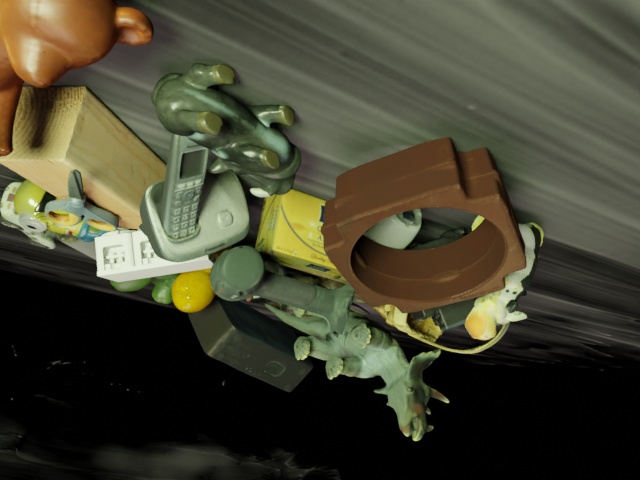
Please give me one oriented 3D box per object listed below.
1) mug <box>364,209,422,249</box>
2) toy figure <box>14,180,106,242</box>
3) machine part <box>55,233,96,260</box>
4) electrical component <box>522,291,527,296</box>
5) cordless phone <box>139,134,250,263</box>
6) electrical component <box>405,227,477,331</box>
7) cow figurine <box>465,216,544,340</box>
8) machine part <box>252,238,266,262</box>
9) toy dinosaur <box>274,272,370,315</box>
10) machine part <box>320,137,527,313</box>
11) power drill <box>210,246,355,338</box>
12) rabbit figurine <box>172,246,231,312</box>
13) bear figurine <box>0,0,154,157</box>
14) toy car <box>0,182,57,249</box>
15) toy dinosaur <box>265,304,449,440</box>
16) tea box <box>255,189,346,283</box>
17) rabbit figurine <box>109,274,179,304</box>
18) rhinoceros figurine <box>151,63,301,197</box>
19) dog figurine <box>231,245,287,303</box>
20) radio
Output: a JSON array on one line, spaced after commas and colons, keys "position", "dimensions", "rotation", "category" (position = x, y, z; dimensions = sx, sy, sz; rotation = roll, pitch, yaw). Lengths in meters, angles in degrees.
[{"position": [0.080, -0.024, 0.730], "dimensions": [0.109, 0.081, 0.107], "rotation": [26, 147, -20], "category": "mug"}, {"position": [-0.396, -0.046, 0.872], "dimensions": [0.180, 0.089, 0.082], "rotation": [9, 151, -33], "category": "toy figure"}, {"position": [-0.420, -0.003, 1.018], "dimensions": [0.079, 0.079, 0.243], "rotation": [5, 161, 10], "category": "machine part"}, {"position": [0.308, 0.077, 0.968], "dimensions": [0.074, 0.048, 0.119], "rotation": [23, 157, -39], "category": "electrical component"}, {"position": [-0.142, -0.073, 0.654], "dimensions": [0.089, 0.184, 0.146], "rotation": [39, -142, 24], "category": "cordless phone"}, {"position": [0.180, 0.061, 0.785], "dimensions": [0.115, 0.134, 0.058], "rotation": [-21, 167, -8], "category": "electrical component"}, {"position": [0.249, 0.054, 0.727], "dimensions": [0.098, 0.167, 0.068], "rotation": [9, -177, -25], "category": "cow figurine"}, {"position": [-0.080, 0.004, 0.902], "dimensions": [0.139, 0.084, 0.039], "rotation": [-27, 111, 44], "category": "machine part"}, {"position": [-0.003, 0.130, 1.188], "dimensions": [0.198, 0.105, 0.471], "rotation": [16, 160, -23], "category": "toy dinosaur"}, {"position": [0.119, -0.009, 0.618], "dimensions": [0.202, 0.087, 0.200], "rotation": [-19, 136, 21], "category": "machine part"}, {"position": [-0.057, 0.071, 0.767], "dimensions": [0.207, 0.086, 0.232], "rotation": [23, 165, 1], "category": "power drill"}, {"position": [-0.205, 0.040, 0.895], "dimensions": [0.122, 0.173, 0.162], "rotation": [3, 158, 5], "category": "rabbit figurine"}, {"position": [-0.238, -0.142, 0.419], "dimensions": [0.196, 0.132, 0.120], "rotation": [6, 168, 28], "category": "bear figurine"}, {"position": [-0.499, -0.039, 0.944], "dimensions": [0.056, 0.073, 0.201], "rotation": [10, 162, -2], "category": "toy car"}, {"position": [0.067, 0.187, 0.973], "dimensions": [0.192, 0.131, 0.405], "rotation": [22, -176, -35], "category": "toy dinosaur"}, {"position": [-0.002, -0.002, 0.786], "dimensions": [0.169, 0.098, 0.068], "rotation": [16, 162, -27], "category": "tea box"}, {"position": [-0.304, 0.051, 0.994], "dimensions": [0.159, 0.121, 0.170], "rotation": [-37, 176, 18], "category": "rabbit figurine"}, {"position": [-0.085, -0.101, 0.555], "dimensions": [0.112, 0.073, 0.190], "rotation": [-6, 157, 36], "category": "rhinoceros figurine"}, {"position": [-0.181, 0.075, 1.113], "dimensions": [0.191, 0.108, 0.219], "rotation": [11, 167, -16], "category": "dog figurine"}, {"position": [-0.122, 0.187, 0.989], "dimensions": [0.229, 0.073, 0.131], "rotation": [35, -171, -38], "category": "radio"}]
